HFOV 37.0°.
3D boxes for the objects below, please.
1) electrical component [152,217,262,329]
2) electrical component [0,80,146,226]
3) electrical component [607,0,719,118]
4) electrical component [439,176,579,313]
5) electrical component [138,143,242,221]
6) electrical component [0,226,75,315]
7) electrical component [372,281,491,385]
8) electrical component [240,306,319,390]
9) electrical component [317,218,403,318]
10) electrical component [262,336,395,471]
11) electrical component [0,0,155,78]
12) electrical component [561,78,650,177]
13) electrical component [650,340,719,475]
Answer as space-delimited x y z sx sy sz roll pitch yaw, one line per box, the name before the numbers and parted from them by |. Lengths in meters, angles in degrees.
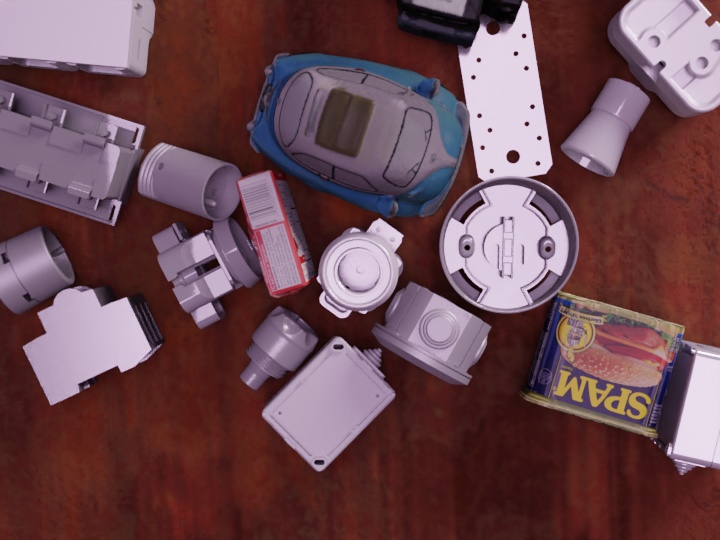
electrical component | -0.110 -0.004 0.801 0.057 0.058 0.078 -27 92 7
electrical component | -0.232 -0.088 0.799 0.121 0.063 0.078 18 94 2
electrical component | 0.227 -0.158 0.773 0.054 0.059 0.095 -42 90 4
electrical component | 0.107 -0.018 0.785 0.099 0.064 0.099 0 93 3
electrical component | -0.132 -0.067 0.799 0.081 0.043 0.043 19 95 32
electrical component | -0.248 -0.001 0.810 0.047 0.055 0.055 -27 92 0
electrical component | 0.053 0.046 0.785 0.080 0.080 0.051 29 89 1
electrical component | -0.064 0.062 0.809 0.043 0.043 0.062 40 96 0
electrical component | 0.000 0.000 0.795 0.058 0.057 0.078 36 94 0
electrical component | -0.019 0.093 0.803 0.096 0.061 0.061 -45 91 -4
electrical component | -0.233 -0.196 0.793 0.150 0.061 0.089 6 94 3
electrical component | 0.183 -0.107 0.788 0.044 0.044 0.065 31 90 1
electrical component | 0.255 0.105 0.786 0.061 0.062 0.096 12 94 3
